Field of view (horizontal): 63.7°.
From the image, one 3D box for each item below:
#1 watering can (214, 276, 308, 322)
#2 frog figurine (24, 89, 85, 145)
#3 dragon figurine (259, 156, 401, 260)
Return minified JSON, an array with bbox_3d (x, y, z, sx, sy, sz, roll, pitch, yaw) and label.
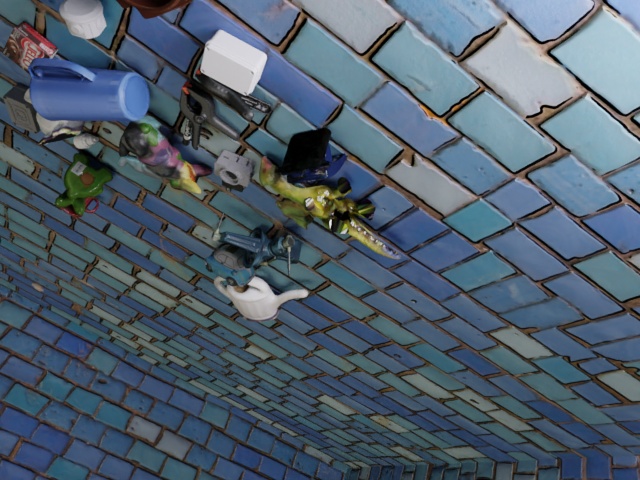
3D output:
[{"bbox_3d":[-0.189,0.195,1.717,0.348,0.106,0.219,10,145,19],"label":"watering can"},{"bbox_3d":[-0.679,-0.337,1.312,0.136,0.124,0.159,-12,97,50],"label":"frog figurine"},{"bbox_3d":[0.004,-0.065,1.290,0.405,0.124,0.243,43,159,-29],"label":"dragon figurine"}]
